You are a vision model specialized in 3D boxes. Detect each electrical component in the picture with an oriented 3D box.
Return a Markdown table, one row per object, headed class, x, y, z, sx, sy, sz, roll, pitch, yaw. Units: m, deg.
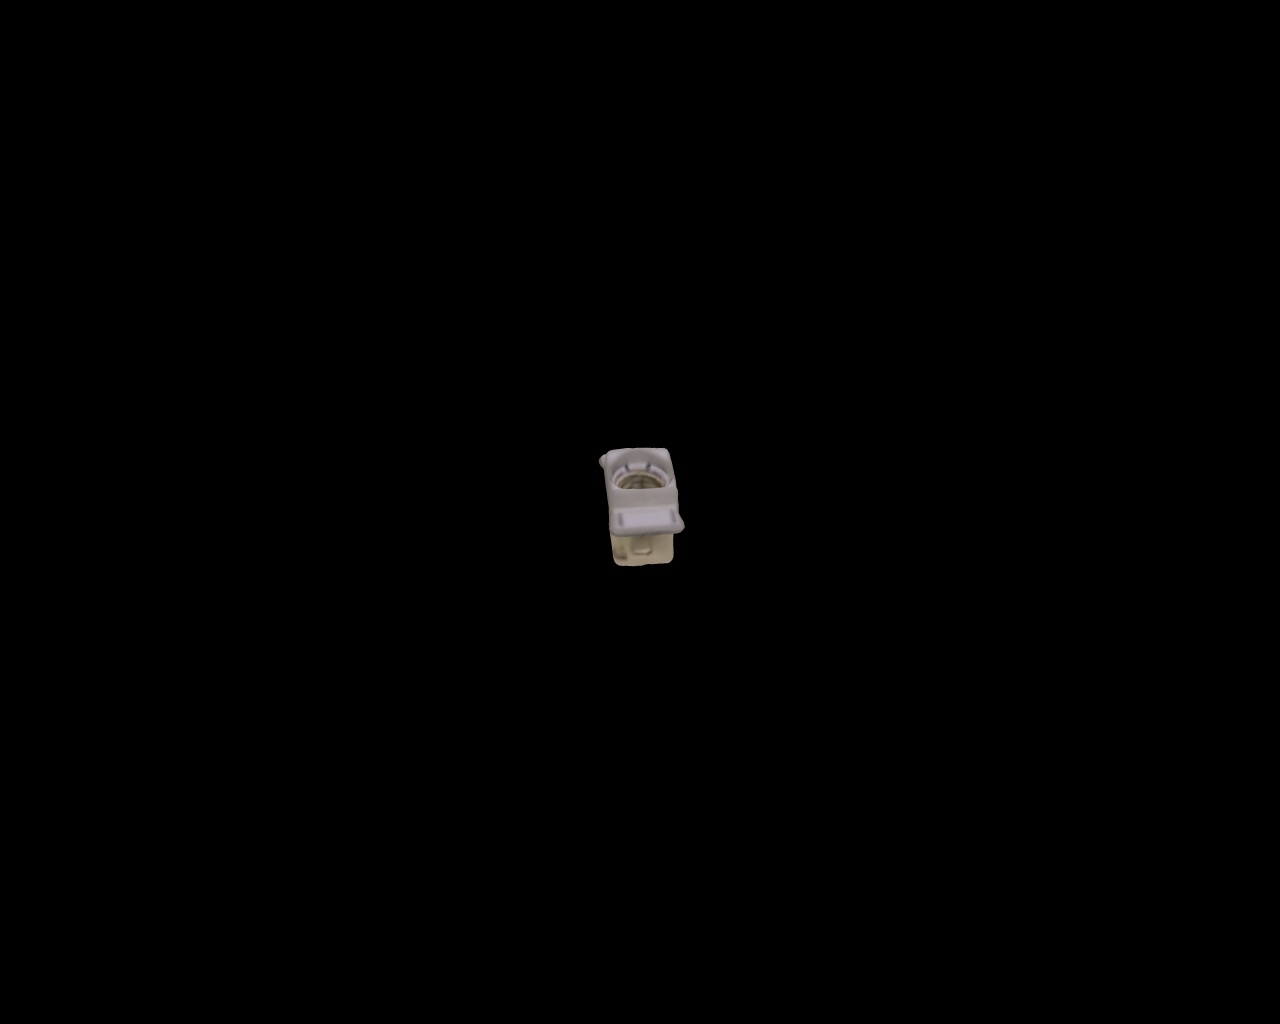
| class | x | y | z | sx | sy | sz | roll | pitch | yaw |
| --- | --- | --- | --- | --- | --- | --- | --- | --- | --- |
| electrical component | 0.001 | -0.003 | 0.650 | 0.042 | 0.063 | 0.081 | -3 | 37 | -4 |
